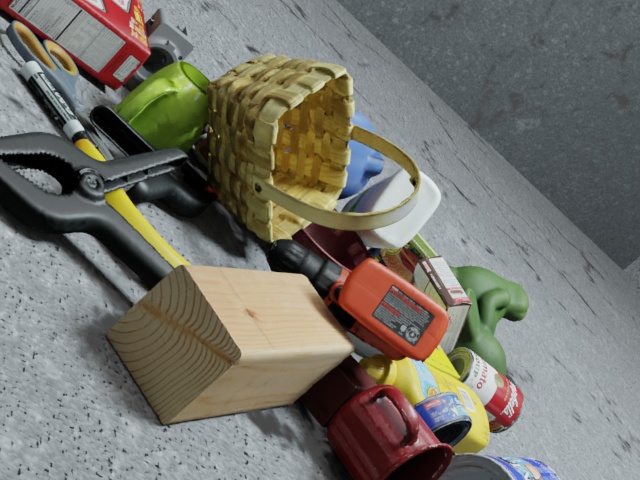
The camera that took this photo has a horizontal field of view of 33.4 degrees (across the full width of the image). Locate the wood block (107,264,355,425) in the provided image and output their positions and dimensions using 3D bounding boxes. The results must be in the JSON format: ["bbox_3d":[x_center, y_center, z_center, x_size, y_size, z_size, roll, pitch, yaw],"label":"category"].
[{"bbox_3d":[-0.066,0.084,0.887,0.091,0.090,0.205,54,18,19],"label":"wood block"}]

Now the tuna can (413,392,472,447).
[{"bbox_3d":[0.110,0.192,1.077,0.086,0.086,0.034,22,32,-55],"label":"tuna can"}]

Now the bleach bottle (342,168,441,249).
[{"bbox_3d":[0.076,-0.039,1.408,0.068,0.102,0.251,39,-6,-9],"label":"bleach bottle"}]

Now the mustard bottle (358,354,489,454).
[{"bbox_3d":[0.107,0.169,1.168,0.191,0.058,0.096,33,27,-40],"label":"mustard bottle"}]

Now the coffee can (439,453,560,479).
[{"bbox_3d":[0.173,0.262,1.041,0.140,0.103,0.103,20,31,-57],"label":"coffee can"}]

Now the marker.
[{"bbox_3d":[-0.251,-0.124,1.033,0.121,0.020,0.020,52,17,16],"label":"marker"}]

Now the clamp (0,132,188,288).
[{"bbox_3d":[-0.189,-0.029,0.877,0.209,0.036,0.164,13,49,-37],"label":"clamp"}]

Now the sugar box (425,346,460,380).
[{"bbox_3d":[0.095,0.105,1.310,0.093,0.048,0.176,30,25,-48],"label":"sugar box"}]

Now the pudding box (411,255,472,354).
[{"bbox_3d":[0.146,0.090,1.361,0.039,0.114,0.090,-9,46,-22],"label":"pudding box"}]

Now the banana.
[{"bbox_3d":[-0.168,-0.013,0.954,0.198,0.037,0.069,49,10,6],"label":"banana"}]

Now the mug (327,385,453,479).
[{"bbox_3d":[0.060,0.177,0.955,0.093,0.117,0.082,-20,53,-25],"label":"mug"}]

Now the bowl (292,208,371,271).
[{"bbox_3d":[-0.008,0.002,1.275,0.162,0.055,0.162,42,17,-17],"label":"bowl"}]

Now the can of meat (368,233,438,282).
[{"bbox_3d":[0.112,0.036,1.442,0.102,0.084,0.057,49,17,7],"label":"can of meat"}]

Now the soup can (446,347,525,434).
[{"bbox_3d":[0.197,0.187,1.333,0.102,0.069,0.068,38,19,-24],"label":"soup can"}]

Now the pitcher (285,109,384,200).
[{"bbox_3d":[-0.036,-0.125,1.396,0.242,0.149,0.145,1,62,-65],"label":"pitcher"}]

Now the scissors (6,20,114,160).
[{"bbox_3d":[-0.247,-0.144,1.093,0.202,0.016,0.096,51,15,5],"label":"scissors"}]

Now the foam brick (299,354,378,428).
[{"bbox_3d":[0.010,0.134,1.004,0.078,0.053,0.051,48,16,33],"label":"foam brick"}]

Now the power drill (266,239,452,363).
[{"bbox_3d":[0.037,0.056,1.033,0.184,0.057,0.188,34,-7,-9],"label":"power drill"}]

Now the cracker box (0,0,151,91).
[{"bbox_3d":[-0.295,-0.278,1.190,0.213,0.072,0.164,36,19,-30],"label":"cracker box"}]

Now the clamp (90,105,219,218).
[{"bbox_3d":[-0.166,-0.074,1.086,0.120,0.039,0.171,64,16,20],"label":"clamp"}]
